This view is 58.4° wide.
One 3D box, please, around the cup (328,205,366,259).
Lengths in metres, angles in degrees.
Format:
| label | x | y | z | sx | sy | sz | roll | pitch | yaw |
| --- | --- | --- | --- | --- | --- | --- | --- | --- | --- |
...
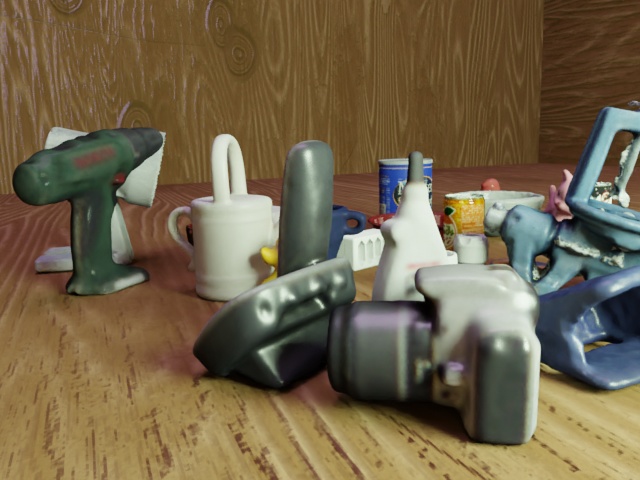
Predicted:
| label | x | y | z | sx | sy | sz | roll | pitch | yaw |
| --- | --- | --- | --- | --- | --- | --- | --- | --- | --- |
| cup | 0.007 | 0.003 | 0.773 | 0.117 | 0.095 | 0.092 | 2 | 11 | 21 |

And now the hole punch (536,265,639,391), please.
| label | x | y | z | sx | sy | sz | roll | pitch | yaw |
| --- | --- | --- | --- | --- | --- | --- | --- | --- | --- |
| hole punch | 0.217 | 0.056 | 0.452 | 0.109 | 0.091 | 0.100 | -7 | 12 | -27 |

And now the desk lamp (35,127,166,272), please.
| label | x | y | z | sx | sy | sz | roll | pitch | yaw |
| --- | --- | --- | --- | --- | --- | --- | --- | --- | --- |
| desk lamp | -0.334 | -0.067 | 0.886 | 0.203 | 0.213 | 0.117 | -4 | 11 | -13 |

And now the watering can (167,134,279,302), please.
| label | x | y | z | sx | sy | sz | roll | pitch | yaw |
| --- | --- | --- | --- | --- | --- | --- | --- | --- | --- |
| watering can | -0.099 | -0.032 | 0.702 | 0.173 | 0.194 | 0.100 | -4 | 11 | -13 |

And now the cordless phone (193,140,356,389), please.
| label | x | y | z | sx | sy | sz | roll | pitch | yaw |
| --- | --- | --- | --- | --- | --- | --- | --- | --- | --- |
| cordless phone | -0.034 | 0.013 | 0.472 | 0.093 | 0.185 | 0.148 | 5 | 12 | 32 |

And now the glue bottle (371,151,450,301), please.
| label | x | y | z | sx | sy | sz | roll | pitch | yaw |
| --- | --- | --- | --- | --- | --- | --- | --- | --- | --- |
| glue bottle | 0.083 | 0.009 | 0.506 | 0.078 | 0.173 | 0.037 | -7 | 11 | -24 |

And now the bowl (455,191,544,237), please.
| label | x | y | z | sx | sy | sz | roll | pitch | yaw |
| --- | --- | --- | --- | --- | --- | --- | --- | --- | --- |
| bowl | 0.321 | -0.047 | 1.052 | 0.167 | 0.075 | 0.167 | -2 | 10 | 1 |

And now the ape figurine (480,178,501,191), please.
| label | x | y | z | sx | sy | sz | roll | pitch | yaw |
| --- | --- | --- | --- | --- | --- | --- | --- | --- | --- |
| ape figurine | 0.353 | -0.082 | 1.192 | 0.076 | 0.092 | 0.078 | 0 | 10 | 7 |

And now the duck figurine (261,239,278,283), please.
| label | x | y | z | sx | sy | sz | roll | pitch | yaw |
| --- | --- | --- | --- | --- | --- | --- | --- | --- | --- |
| duck figurine | -0.021 | 0.031 | 0.645 | 0.104 | 0.086 | 0.077 | 0 | 11 | 10 |

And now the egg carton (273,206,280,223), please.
| label | x | y | z | sx | sy | sz | roll | pitch | yaw |
| --- | --- | --- | --- | --- | --- | --- | --- | --- | --- |
| egg carton | -0.090 | -0.020 | 0.986 | 0.149 | 0.069 | 0.107 | 7 | 14 | 40 |

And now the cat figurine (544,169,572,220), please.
| label | x | y | z | sx | sy | sz | roll | pitch | yaw |
| --- | --- | --- | --- | --- | --- | --- | --- | --- | --- |
| cat figurine | 0.444 | -0.069 | 1.030 | 0.067 | 0.118 | 0.127 | -2 | 10 | -3 |

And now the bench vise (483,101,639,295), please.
| label | x | y | z | sx | sy | sz | roll | pitch | yaw |
| --- | --- | --- | --- | --- | --- | --- | --- | --- | --- |
| bench vise | 0.291 | -0.042 | 0.624 | 0.207 | 0.220 | 0.121 | -1 | 10 | 6 |

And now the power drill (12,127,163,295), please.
| label | x | y | z | sx | sy | sz | roll | pitch | yaw |
| --- | --- | --- | --- | --- | --- | --- | --- | --- | --- |
| power drill | -0.283 | -0.042 | 0.753 | 0.075 | 0.208 | 0.230 | 3 | 11 | 24 |

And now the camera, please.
| label | x | y | z | sx | sy | sz | roll | pitch | yaw |
| --- | --- | --- | --- | --- | --- | --- | --- | --- | --- |
| camera | 0.078 | 0.064 | 0.407 | 0.136 | 0.101 | 0.143 | 0 | 10 | 10 |
